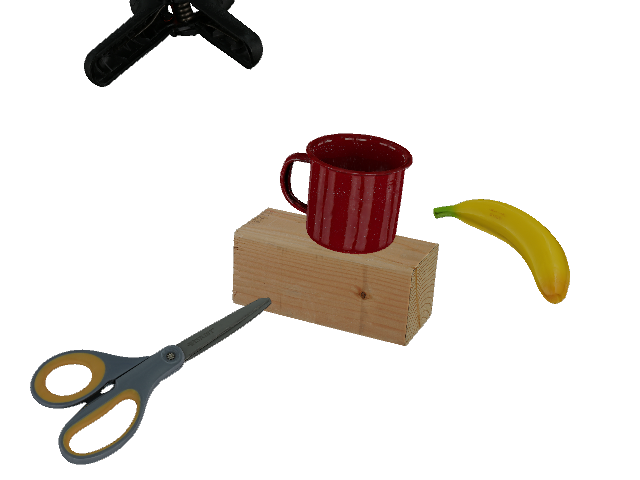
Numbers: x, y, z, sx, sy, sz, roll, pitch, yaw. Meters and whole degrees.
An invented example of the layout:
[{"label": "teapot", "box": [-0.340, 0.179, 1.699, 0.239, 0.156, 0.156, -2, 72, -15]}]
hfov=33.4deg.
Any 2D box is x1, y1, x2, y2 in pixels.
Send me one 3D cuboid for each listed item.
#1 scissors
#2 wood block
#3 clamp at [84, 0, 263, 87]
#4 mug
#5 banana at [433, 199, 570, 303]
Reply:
[{"label": "scissors", "box": [-0.133, 0.084, 0.806, 0.096, 0.201, 0.016, 34, -35, 13]}, {"label": "wood block", "box": [0.015, 0.037, 1.174, 0.206, 0.091, 0.090, 13, 25, 21]}, {"label": "clamp", "box": [-0.091, -0.164, 0.766, 0.120, 0.039, 0.171, 4, 43, 6]}, {"label": "mug", "box": [0.019, -0.043, 0.944, 0.117, 0.081, 0.093, 13, 27, 14]}, {"label": "banana", "box": [0.196, 0.003, 1.071, 0.069, 0.037, 0.198, -33, 38, -13]}]
